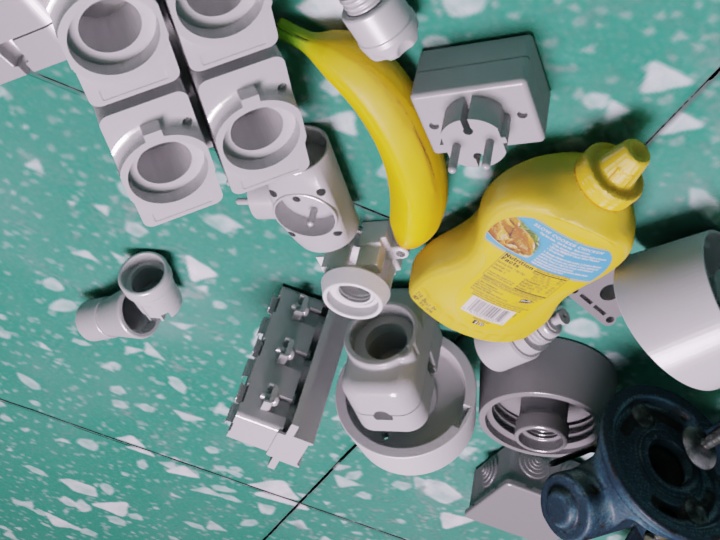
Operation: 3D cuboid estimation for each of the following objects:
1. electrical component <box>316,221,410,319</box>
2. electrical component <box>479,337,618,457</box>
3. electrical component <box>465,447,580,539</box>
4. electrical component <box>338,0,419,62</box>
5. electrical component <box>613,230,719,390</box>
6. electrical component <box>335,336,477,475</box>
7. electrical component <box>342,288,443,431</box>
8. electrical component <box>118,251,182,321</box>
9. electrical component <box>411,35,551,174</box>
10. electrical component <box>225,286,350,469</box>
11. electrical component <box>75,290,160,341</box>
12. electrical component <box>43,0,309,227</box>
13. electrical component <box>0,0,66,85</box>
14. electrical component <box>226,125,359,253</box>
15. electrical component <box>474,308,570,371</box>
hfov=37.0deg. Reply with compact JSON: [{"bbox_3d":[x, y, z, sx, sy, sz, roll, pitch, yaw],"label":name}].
[{"bbox_3d":[0.000,0.000,0.744,0.066,0.055,0.048,-3,141,22],"label":"electrical component"},{"bbox_3d":[0.143,0.106,0.836,0.108,0.060,0.108,9,144,7],"label":"electrical component"},{"bbox_3d":[0.154,0.200,0.970,0.100,0.048,0.099,21,143,-10],"label":"electrical component"},{"bbox_3d":[0.005,-0.142,0.569,0.035,0.035,0.061,-13,134,32],"label":"electrical component"},{"bbox_3d":[0.213,0.025,0.674,0.064,0.099,0.099,-27,128,35],"label":"electrical component"},{"bbox_3d":[0.039,0.107,0.836,0.108,0.108,0.060,3,149,14],"label":"electrical component"},{"bbox_3d":[0.023,0.062,0.786,0.054,0.095,0.059,-1,142,20],"label":"electrical component"},{"bbox_3d":[-0.161,0.014,0.831,0.040,0.040,0.046,4,149,13],"label":"electrical component"},{"bbox_3d":[0.065,-0.083,0.592,0.066,0.076,0.047,-4,141,23],"label":"electrical component"},{"bbox_3d":[-0.054,0.076,0.808,0.063,0.121,0.078,21,144,-5],"label":"electrical component"},{"bbox_3d":[-0.200,0.038,0.874,0.065,0.044,0.044,-11,138,38],"label":"electrical component"},{"bbox_3d":[-0.097,-0.114,0.577,0.105,0.060,0.186,-21,142,-7],"label":"electrical component"},{"bbox_3d":[-0.196,-0.149,0.607,0.095,0.053,0.059,-11,138,30],"label":"electrical component"},{"bbox_3d":[-0.048,-0.051,0.699,0.079,0.044,0.077,0,142,18],"label":"electrical component"},{"bbox_3d":[0.118,0.046,0.780,0.040,0.040,0.078,34,140,-26],"label":"electrical component"}]
